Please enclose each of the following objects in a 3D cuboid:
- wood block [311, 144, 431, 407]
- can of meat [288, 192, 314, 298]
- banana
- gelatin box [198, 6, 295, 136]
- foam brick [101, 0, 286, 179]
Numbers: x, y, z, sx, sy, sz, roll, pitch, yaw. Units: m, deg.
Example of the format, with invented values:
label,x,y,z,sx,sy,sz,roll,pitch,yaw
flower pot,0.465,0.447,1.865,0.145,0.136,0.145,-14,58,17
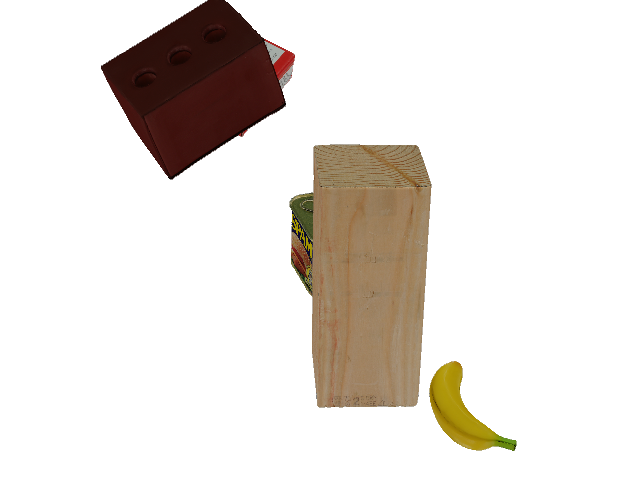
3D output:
label,x,y,z,sx,sy,sz,roll,pitch,yaw
wood block,0.040,0.031,0.903,0.090,0.206,0.091,0,26,-2
can of meat,0.002,0.008,1.196,0.057,0.084,0.102,-11,37,-17
banana,0.166,0.199,1.278,0.069,0.037,0.198,10,21,-17
gelatin box,-0.075,-0.126,0.790,0.089,0.073,0.030,28,-34,11
foam brick,-0.068,-0.083,0.575,0.078,0.053,0.051,-35,-35,-9
